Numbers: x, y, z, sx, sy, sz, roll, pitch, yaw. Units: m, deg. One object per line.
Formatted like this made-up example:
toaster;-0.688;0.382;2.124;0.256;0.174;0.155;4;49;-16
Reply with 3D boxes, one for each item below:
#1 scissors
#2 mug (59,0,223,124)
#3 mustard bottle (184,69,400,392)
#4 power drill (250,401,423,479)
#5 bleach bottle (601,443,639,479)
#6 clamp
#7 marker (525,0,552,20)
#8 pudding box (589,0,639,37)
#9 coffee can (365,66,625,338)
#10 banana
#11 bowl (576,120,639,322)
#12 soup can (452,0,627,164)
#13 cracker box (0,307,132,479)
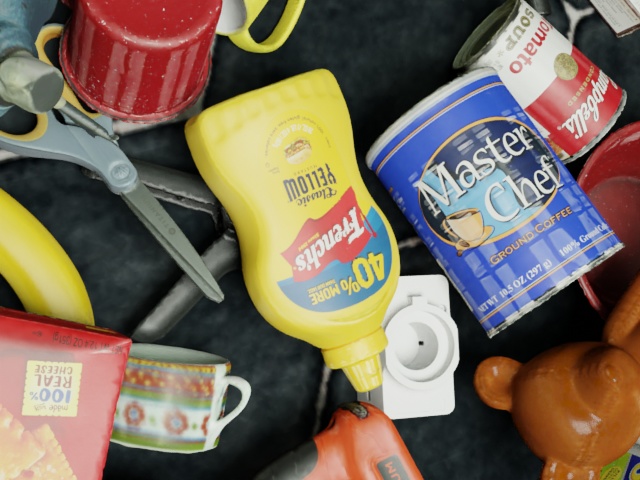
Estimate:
scissors;-0.139;-0.038;0.632;0.096;0.016;0.202;-21;76;-17
mug;-0.112;-0.134;0.619;0.117;0.082;0.093;37;64;0
mustard bottle;-0.004;0.001;0.642;0.096;0.058;0.191;-23;95;-26
power drill;-0.018;0.195;0.624;0.187;0.057;0.184;-28;95;-16
bleach bottle;0.224;0.177;0.645;0.068;0.251;0.102;42;75;-12
clamp;-0.058;-0.003;0.673;0.171;0.039;0.120;-7;89;-15
marker;0.145;-0.213;0.764;0.020;0.020;0.121;-14;91;-19
pudding box;0.221;-0.221;0.781;0.090;0.039;0.113;-44;98;-15
coffee can;0.109;-0.024;0.678;0.102;0.103;0.140;-31;80;-18
banana;-0.191;0.011;0.629;0.069;0.037;0.198;-38;99;-18
bowl;0.234;-0.004;0.762;0.162;0.055;0.162;1;87;-18
soup can;0.150;-0.110;0.735;0.102;0.069;0.068;39;76;-12
cracker box;-0.203;0.136;0.552;0.164;0.072;0.213;14;84;-20
